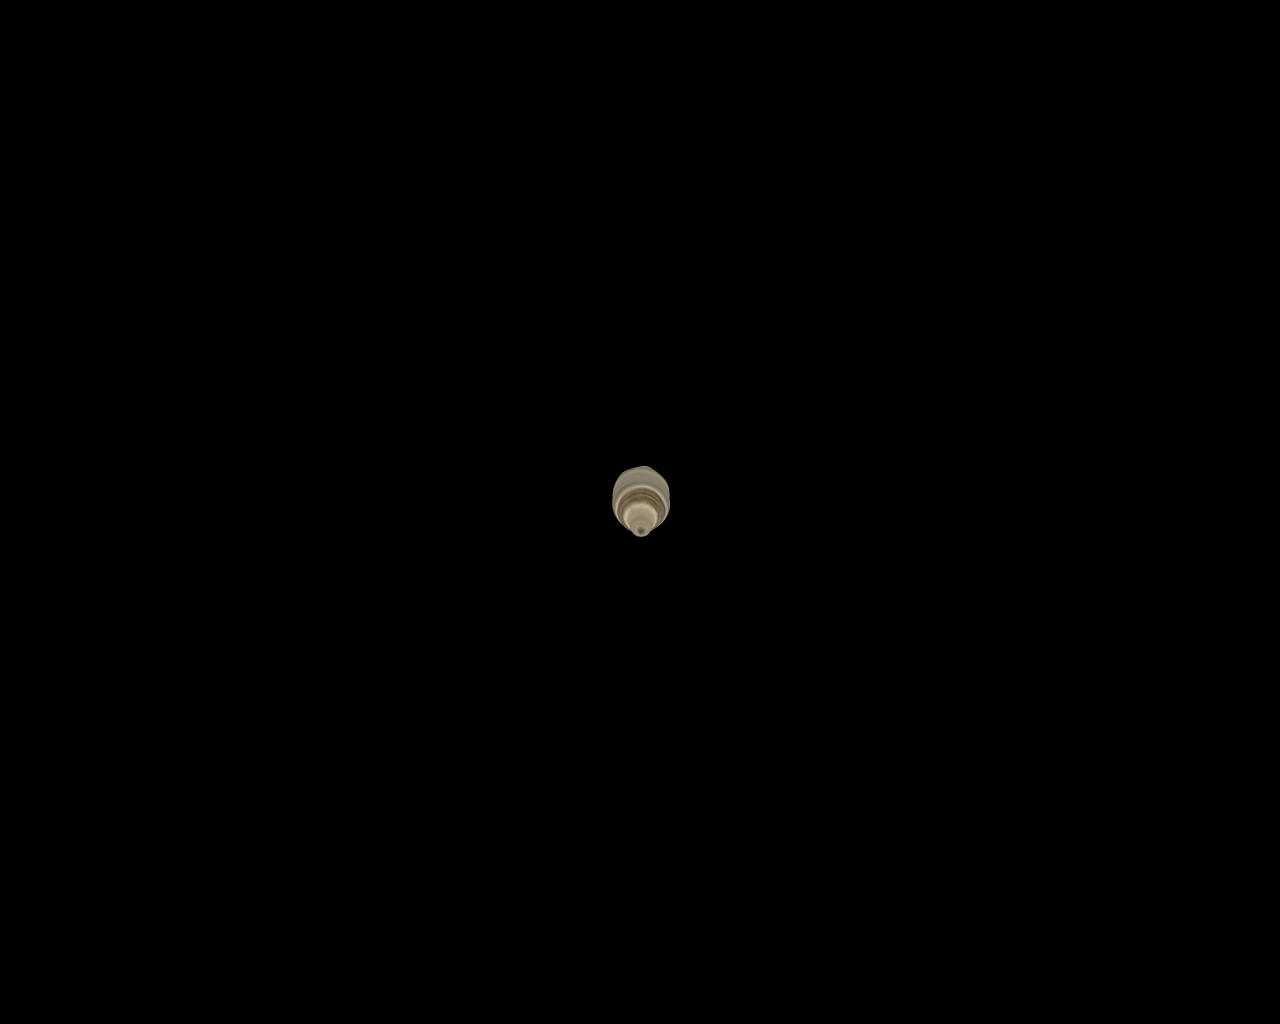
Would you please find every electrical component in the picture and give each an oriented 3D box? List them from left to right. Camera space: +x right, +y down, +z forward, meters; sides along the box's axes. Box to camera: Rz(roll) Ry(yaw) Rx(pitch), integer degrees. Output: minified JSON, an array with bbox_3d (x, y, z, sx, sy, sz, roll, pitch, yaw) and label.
[{"bbox_3d":[0.001,-0.003,0.650,0.035,0.035,0.061,0,27,0],"label":"electrical component"}]
